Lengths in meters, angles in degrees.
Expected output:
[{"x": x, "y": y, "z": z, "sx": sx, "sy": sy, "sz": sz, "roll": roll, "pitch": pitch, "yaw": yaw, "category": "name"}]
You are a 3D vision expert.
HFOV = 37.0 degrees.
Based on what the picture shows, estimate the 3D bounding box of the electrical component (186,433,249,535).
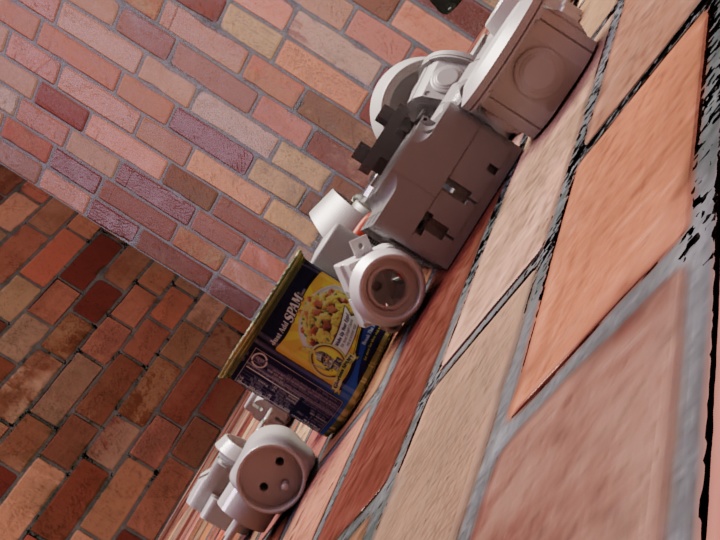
[{"x": -0.097, "y": 0.165, "z": 0.838, "sx": 0.057, "sy": 0.058, "sz": 0.078, "roll": -60, "pitch": 3, "yaw": -2, "category": "electrical component"}]

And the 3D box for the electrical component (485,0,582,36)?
[{"x": 0.129, "y": -0.188, "z": 0.817, "sx": 0.048, "sy": 0.055, "sz": 0.066, "roll": -59, "pitch": 3, "yaw": -23, "category": "electrical component"}]

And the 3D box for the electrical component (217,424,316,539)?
[{"x": -0.066, "y": 0.143, "z": 0.699, "sx": 0.079, "sy": 0.043, "sz": 0.077, "roll": -57, "pitch": 3, "yaw": -1, "category": "electrical component"}]

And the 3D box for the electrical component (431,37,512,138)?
[{"x": 0.098, "y": -0.131, "z": 0.765, "sx": 0.073, "sy": 0.052, "sz": 0.138, "roll": -58, "pitch": 4, "yaw": -15, "category": "electrical component"}]

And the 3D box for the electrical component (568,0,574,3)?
[{"x": 0.156, "y": -0.223, "z": 0.901, "sx": 0.065, "sy": 0.044, "sz": 0.044, "roll": -53, "pitch": 2, "yaw": -12, "category": "electrical component"}]

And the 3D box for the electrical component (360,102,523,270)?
[{"x": 0.046, "y": -0.054, "z": 0.727, "sx": 0.089, "sy": 0.062, "sz": 0.150, "roll": -58, "pitch": 3, "yaw": -1, "category": "electrical component"}]

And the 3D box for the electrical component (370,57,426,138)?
[{"x": 0.066, "y": -0.154, "z": 1.041, "sx": 0.108, "sy": 0.108, "sz": 0.060, "roll": -57, "pitch": 9, "yaw": 3, "category": "electrical component"}]

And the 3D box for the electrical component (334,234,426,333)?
[{"x": 0.014, "y": 0.010, "z": 0.675, "sx": 0.048, "sy": 0.066, "sz": 0.055, "roll": -24, "pitch": 6, "yaw": -11, "category": "electrical component"}]

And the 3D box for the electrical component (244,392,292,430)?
[{"x": -0.085, "y": 0.131, "z": 1.073, "sx": 0.065, "sy": 0.047, "sz": 0.076, "roll": -55, "pitch": 4, "yaw": 37, "category": "electrical component"}]

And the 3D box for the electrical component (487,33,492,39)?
[{"x": 0.122, "y": -0.177, "z": 0.928, "sx": 0.055, "sy": 0.045, "sz": 0.045, "roll": -60, "pitch": 4, "yaw": -38, "category": "electrical component"}]

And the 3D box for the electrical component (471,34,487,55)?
[{"x": 0.119, "y": -0.181, "z": 0.990, "sx": 0.055, "sy": 0.047, "sz": 0.055, "roll": -57, "pitch": 3, "yaw": 5, "category": "electrical component"}]

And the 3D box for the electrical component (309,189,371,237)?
[{"x": -0.007, "y": -0.031, "z": 1.056, "sx": 0.064, "sy": 0.099, "sz": 0.099, "roll": -51, "pitch": 4, "yaw": 5, "category": "electrical component"}]

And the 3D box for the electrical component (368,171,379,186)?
[{"x": 0.039, "y": -0.071, "z": 0.985, "sx": 0.044, "sy": 0.065, "sz": 0.044, "roll": -57, "pitch": 3, "yaw": 5, "category": "electrical component"}]

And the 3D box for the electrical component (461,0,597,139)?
[{"x": 0.100, "y": -0.121, "z": 0.643, "sx": 0.080, "sy": 0.051, "sz": 0.080, "roll": -57, "pitch": 3, "yaw": 5, "category": "electrical component"}]

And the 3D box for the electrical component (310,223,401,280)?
[{"x": 0.000, "y": 0.000, "z": 0.757, "sx": 0.040, "sy": 0.078, "sz": 0.040, "roll": -58, "pitch": 2, "yaw": 4, "category": "electrical component"}]

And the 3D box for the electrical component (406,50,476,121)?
[{"x": 0.081, "y": -0.140, "z": 0.892, "sx": 0.051, "sy": 0.080, "sz": 0.080, "roll": -64, "pitch": 5, "yaw": -23, "category": "electrical component"}]
